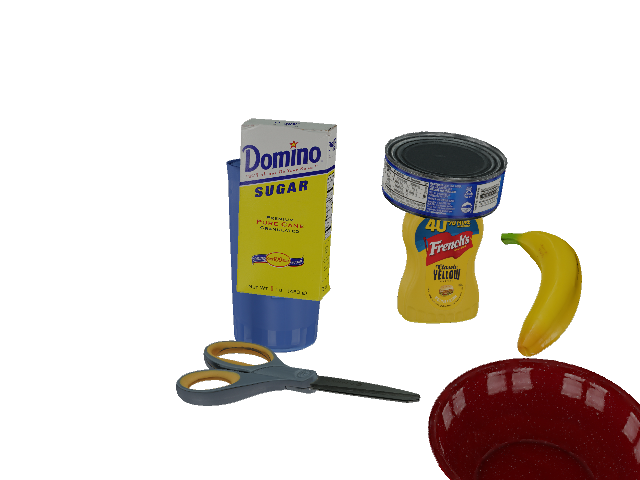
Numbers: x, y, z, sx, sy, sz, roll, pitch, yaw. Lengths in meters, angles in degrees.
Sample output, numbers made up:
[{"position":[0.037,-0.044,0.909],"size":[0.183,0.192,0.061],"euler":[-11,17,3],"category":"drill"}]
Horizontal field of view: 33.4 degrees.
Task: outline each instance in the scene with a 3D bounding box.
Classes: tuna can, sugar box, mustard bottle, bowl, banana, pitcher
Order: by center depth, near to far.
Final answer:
[{"position":[0.086,-0.046,0.752],"size":[0.086,0.034,0.086],"euler":[4,27,-2],"category":"tuna can"},{"position":[0.157,0.157,0.767],"size":[0.162,0.055,0.162],"euler":[-1,35,1],"category":"bowl"},{"position":[0.213,0.042,1.007],"size":[0.070,0.037,0.197],"euler":[-25,25,18],"category":"banana"},{"position":[-0.035,-0.032,1.082],"size":[0.093,0.176,0.048],"euler":[5,16,12],"category":"sugar box"},{"position":[0.145,0.001,1.267],"size":[0.096,0.192,0.058],"euler":[-1,15,-11],"category":"mustard bottle"},{"position":[-0.054,0.017,1.355],"size":[0.145,0.243,0.148],"euler":[10,13,37],"category":"pitcher"}]

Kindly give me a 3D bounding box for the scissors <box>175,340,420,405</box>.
[{"position":[-0.031,0.114,0.816],"size":[0.202,0.016,0.096],"euler":[13,30,44],"category":"scissors"}]
